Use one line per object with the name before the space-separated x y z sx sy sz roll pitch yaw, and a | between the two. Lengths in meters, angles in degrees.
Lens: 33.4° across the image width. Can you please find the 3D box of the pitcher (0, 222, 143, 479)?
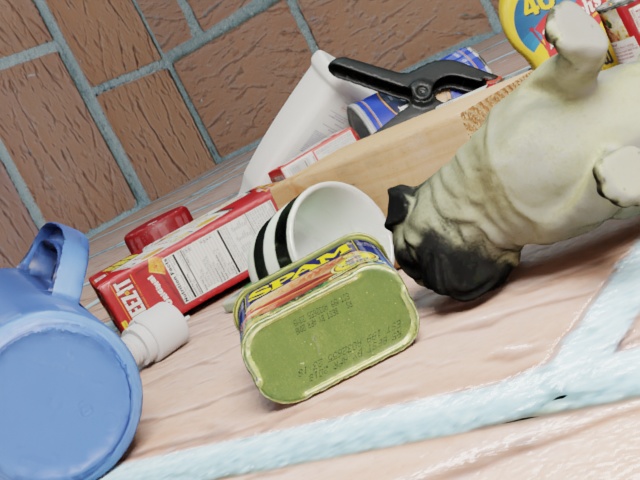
pitcher | -0.194 0.080 0.717 0.144 0.149 0.243 -26 11 -20

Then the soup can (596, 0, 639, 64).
soup can | 0.246 -0.131 0.747 0.068 0.102 0.068 -27 8 4

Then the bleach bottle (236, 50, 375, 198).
bleach bottle | -0.036 -0.085 1.192 0.251 0.102 0.068 -50 45 17

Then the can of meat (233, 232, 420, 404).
can of meat | 0.002 0.044 0.607 0.102 0.057 0.084 -28 11 0

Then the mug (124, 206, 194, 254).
mug | -0.169 0.010 1.235 0.093 0.081 0.117 -24 9 17

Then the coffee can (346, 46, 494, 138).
coffee can | 0.113 -0.126 1.116 0.140 0.103 0.103 -28 9 -5

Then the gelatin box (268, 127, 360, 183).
gelatin box | -0.005 -0.081 1.104 0.089 0.030 0.073 -31 7 -12

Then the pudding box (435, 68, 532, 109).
pudding box | 0.143 -0.092 0.928 0.114 0.039 0.090 -21 41 44

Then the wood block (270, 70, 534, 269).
wood block | 0.072 -0.038 0.772 0.090 0.090 0.207 -34 10 -39

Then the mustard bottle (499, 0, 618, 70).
mustard bottle | 0.195 -0.171 0.835 0.096 0.191 0.058 -25 9 12

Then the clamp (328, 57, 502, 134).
clamp | 0.094 -0.127 1.041 0.171 0.120 0.039 -2 -17 3

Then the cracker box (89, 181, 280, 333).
cracker box | -0.119 0.019 1.071 0.213 0.072 0.164 -30 8 -12
